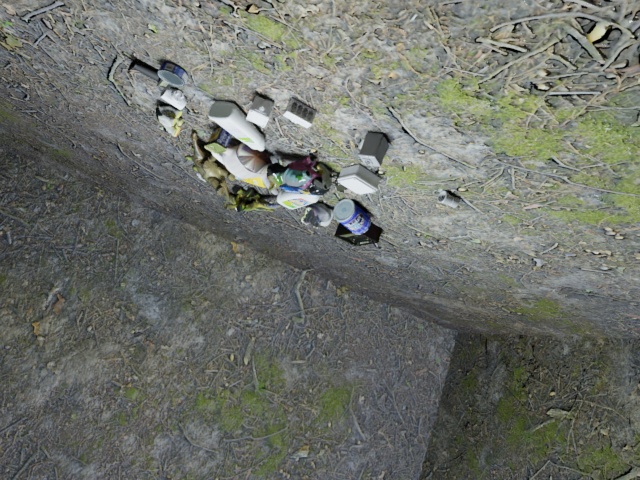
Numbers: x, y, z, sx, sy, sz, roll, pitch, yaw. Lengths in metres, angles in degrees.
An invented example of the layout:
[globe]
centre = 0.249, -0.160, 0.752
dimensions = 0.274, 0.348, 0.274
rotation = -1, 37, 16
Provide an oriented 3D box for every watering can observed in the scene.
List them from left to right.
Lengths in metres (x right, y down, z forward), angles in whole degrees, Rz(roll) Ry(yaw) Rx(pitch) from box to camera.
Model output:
[watering can]
centre = -0.255, -0.278, 1.989
dimensions = 0.344, 0.105, 0.223
rotation = 30, 162, -29

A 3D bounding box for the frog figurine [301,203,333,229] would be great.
[frog figurine]
centre = 0.007, -0.117, 2.315
dimensions = 0.137, 0.122, 0.161
rotation = -4, -171, 40

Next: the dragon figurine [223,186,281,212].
[dragon figurine]
centre = -0.310, -0.179, 2.527
dimensions = 0.412, 0.122, 0.242
rotation = 15, -178, 27
